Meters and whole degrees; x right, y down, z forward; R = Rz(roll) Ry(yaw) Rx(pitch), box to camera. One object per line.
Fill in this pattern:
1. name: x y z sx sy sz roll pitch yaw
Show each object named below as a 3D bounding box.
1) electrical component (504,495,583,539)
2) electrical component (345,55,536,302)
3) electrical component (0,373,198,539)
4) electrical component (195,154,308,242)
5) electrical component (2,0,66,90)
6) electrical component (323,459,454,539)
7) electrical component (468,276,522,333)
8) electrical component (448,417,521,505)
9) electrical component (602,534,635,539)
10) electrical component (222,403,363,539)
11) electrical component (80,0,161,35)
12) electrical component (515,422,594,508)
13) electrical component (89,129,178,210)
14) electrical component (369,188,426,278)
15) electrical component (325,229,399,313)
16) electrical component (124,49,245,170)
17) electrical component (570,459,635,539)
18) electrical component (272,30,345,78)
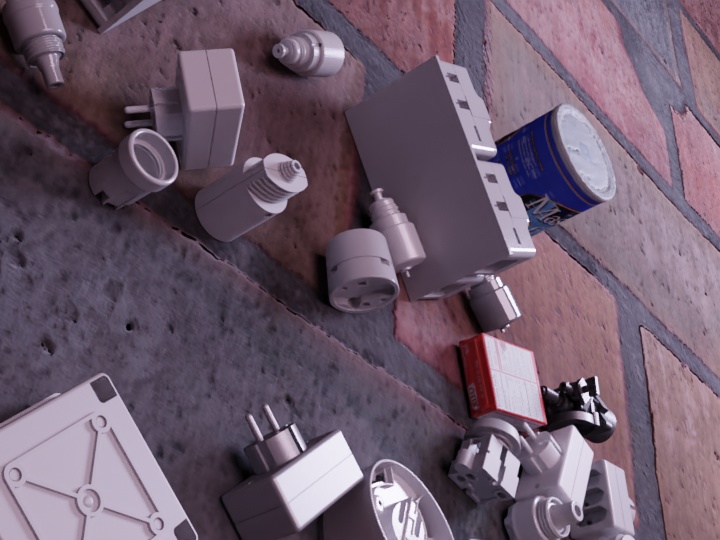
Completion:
1. electrical component: 0.157 0.211 0.905 0.043 0.062 0.043 33 43 -38
2. electrical component: 0.072 -0.078 0.954 0.060 0.105 0.186 0 68 -54
3. electrical component: -0.153 0.124 0.544 0.108 0.056 0.109 61 33 -2
4. electrical component: -0.073 -0.056 0.759 0.043 0.081 0.043 33 43 -38
5. electrical component: -0.204 -0.145 0.685 0.035 0.035 0.061 -11 79 -56
6. electrical component: 0.024 0.181 0.739 0.099 0.064 0.099 33 43 -38
7. electrical component: 0.121 0.022 1.009 0.040 0.040 0.078 -22 86 -57
8. electrical component: 0.106 0.157 0.890 0.066 0.048 0.055 46 44 -25
9. electrical component: 0.220 0.264 0.962 0.045 0.055 0.045 33 43 -38
10. electrical component: -0.051 0.123 0.694 0.083 0.047 0.075 -26 89 -57
11. electrical component: -0.130 -0.255 0.800 0.060 0.105 0.186 54 34 -13
12. electrical component: 0.164 0.169 0.958 0.075 0.047 0.083 53 34 -16
13. electrical component: -0.147 -0.063 0.694 0.040 0.046 0.040 33 43 -38
14. electrical component: 0.027 -0.032 0.919 0.040 0.040 0.078 -5 71 -55
15. electrical component: 0.000 0.000 0.847 0.055 0.055 0.047 25 45 -44
16. electrical component: -0.124 -0.108 0.741 0.076 0.083 0.047 -7 68 -15
17. electrical component: 0.234 0.225 1.017 0.077 0.047 0.065 31 45 -40
18. electrical component: -0.047 -0.187 0.927 0.078 0.040 0.040 -13 78 -56
